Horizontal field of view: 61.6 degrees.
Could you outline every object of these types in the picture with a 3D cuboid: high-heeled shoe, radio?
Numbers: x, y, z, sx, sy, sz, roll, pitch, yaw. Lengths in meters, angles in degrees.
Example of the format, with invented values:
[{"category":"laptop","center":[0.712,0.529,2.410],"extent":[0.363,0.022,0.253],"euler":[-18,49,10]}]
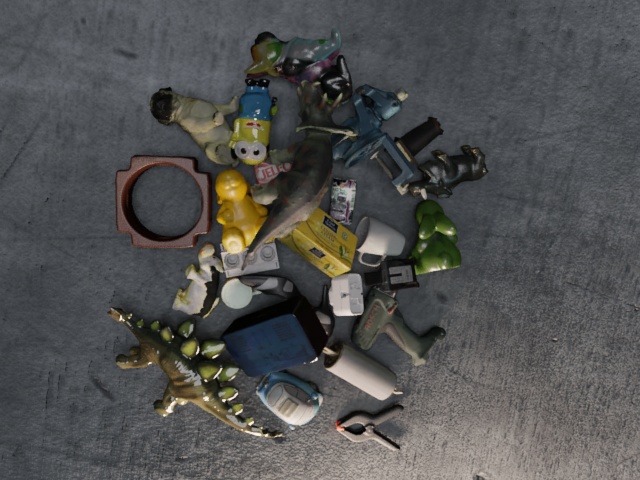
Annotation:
[{"category":"high-heeled shoe","center":[-0.077,0.159,1.239],"extent":[0.249,0.086,0.145],"euler":[11,85,-20]},{"category":"radio","center":[-0.101,0.221,1.204],"extent":[0.230,0.073,0.131],"euler":[-23,106,34]}]

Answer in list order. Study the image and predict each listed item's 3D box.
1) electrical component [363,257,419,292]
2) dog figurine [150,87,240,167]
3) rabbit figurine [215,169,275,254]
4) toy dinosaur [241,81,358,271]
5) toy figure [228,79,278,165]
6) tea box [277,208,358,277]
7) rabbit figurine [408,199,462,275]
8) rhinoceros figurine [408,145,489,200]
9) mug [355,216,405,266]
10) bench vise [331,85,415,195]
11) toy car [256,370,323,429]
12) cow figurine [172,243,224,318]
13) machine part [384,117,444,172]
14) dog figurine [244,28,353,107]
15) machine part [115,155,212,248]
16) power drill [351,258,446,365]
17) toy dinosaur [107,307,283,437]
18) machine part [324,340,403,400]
[{"category":"electrical component","center":[0.161,0.080,1.225],"extent":[0.119,0.048,0.074],"euler":[-2,83,-9]},{"category":"dog figurine","center":[-0.272,-0.244,1.185],"extent":[0.191,0.121,0.172],"euler":[10,121,20]},{"category":"rabbit figurine","center":[-0.174,-0.082,1.171],"extent":[0.122,0.162,0.173],"euler":[-20,121,-2]},{"category":"toy dinosaur","center":[-0.036,-0.124,1.084],"extent":[0.131,0.192,0.405],"euler":[26,66,-28]},{"category":"toy figure","center":[-0.137,-0.250,1.153],"extent":[0.082,0.089,0.180],"euler":[10,99,21]},{"category":"tea box","center":[-0.002,-0.004,1.200],"extent":[0.169,0.068,0.098],"euler":[34,50,-24]},{"category":"rabbit figurine","center":[0.254,-0.012,1.237],"extent":[0.121,0.159,0.170],"euler":[-12,84,6]},{"category":"rhinoceros figurine","center":[0.295,-0.155,1.252],"extent":[0.190,0.073,0.112],"euler":[-18,110,-5]},{"category":"mug","center":[0.140,0.010,1.252],"extent":[0.107,0.081,0.109],"euler":[15,90,-16]},{"category":"bench vise","center":[0.136,-0.215,1.191],"extent":[0.224,0.129,0.240],"euler":[-37,86,6]},{"category":"toy car","center":[-0.070,0.377,1.270],"extent":[0.161,0.103,0.109],"euler":[37,92,-11]},{"category":"cow figurine","center":[-0.262,0.094,1.230],"extent":[0.098,0.068,0.167],"euler":[26,98,-14]},{"category":"machine part","center":[0.223,-0.227,1.250],"extent":[0.139,0.039,0.084],"euler":[-41,91,3]},{"category":"dog figurine","center":[-0.053,-0.367,1.172],"extent":[0.219,0.108,0.191],"euler":[-15,101,1]},{"category":"machine part","center":[-0.342,-0.085,1.190],"extent":[0.202,0.087,0.200],"euler":[1,97,-4]},{"category":"power drill","center":[0.196,0.186,1.280],"extent":[0.207,0.086,0.232],"euler":[35,89,-13]},{"category":"toy dinosaur","center":[-0.290,0.307,1.211],"extent":[0.198,0.105,0.471],"euler":[-41,98,19]},{"category":"machine part","center":[0.097,0.309,1.278],"extent":[0.243,0.079,0.079],"euler":[33,94,-19]}]
